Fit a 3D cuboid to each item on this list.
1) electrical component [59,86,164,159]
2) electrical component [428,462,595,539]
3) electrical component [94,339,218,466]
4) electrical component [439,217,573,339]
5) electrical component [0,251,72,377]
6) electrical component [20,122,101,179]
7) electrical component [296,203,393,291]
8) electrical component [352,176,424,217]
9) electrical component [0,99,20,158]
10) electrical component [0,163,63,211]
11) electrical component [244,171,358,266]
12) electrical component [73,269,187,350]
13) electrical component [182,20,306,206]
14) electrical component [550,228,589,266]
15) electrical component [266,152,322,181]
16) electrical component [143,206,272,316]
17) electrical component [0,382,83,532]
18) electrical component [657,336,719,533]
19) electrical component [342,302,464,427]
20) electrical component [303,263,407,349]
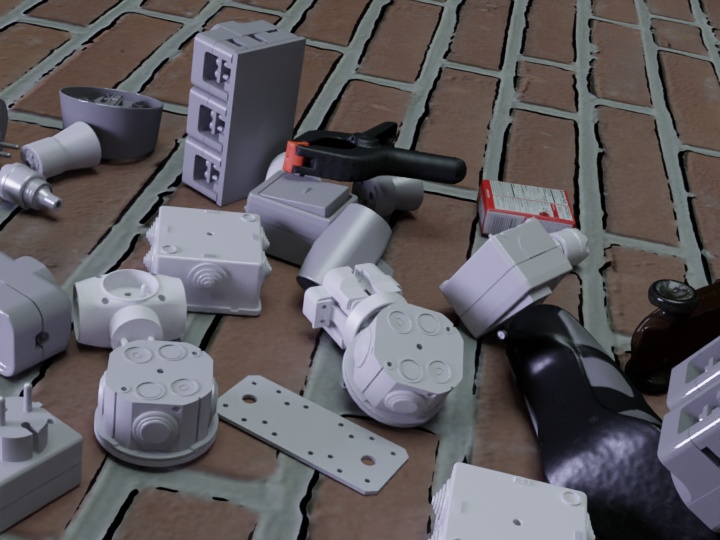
[{"bbox_3d":[-0.243,-0.150,1.050,0.099,0.064,0.099,8,30,-4],"label":"electrical component"},{"bbox_3d":[0.088,0.165,0.636,0.100,0.048,0.099,13,31,4],"label":"electrical component"},{"bbox_3d":[-0.131,0.086,0.700,0.080,0.051,0.080,8,30,-4],"label":"electrical component"},{"bbox_3d":[0.116,0.013,0.869,0.062,0.096,0.061,-21,70,-41],"label":"electrical component"},{"bbox_3d":[-0.251,0.026,0.761,0.095,0.053,0.059,27,34,26],"label":"electrical component"},{"bbox_3d":[-0.278,-0.106,0.989,0.044,0.044,0.065,30,41,30],"label":"electrical component"},{"bbox_3d":[0.000,0.000,0.877,0.079,0.044,0.077,41,70,-17],"label":"electrical component"},{"bbox_3d":[0.026,-0.074,1.022,0.055,0.045,0.045,-13,38,-33],"label":"electrical component"},{"bbox_3d":[-0.346,-0.113,0.967,0.074,0.052,0.138,11,30,2],"label":"electrical component"},{"bbox_3d":[-0.283,-0.068,0.928,0.061,0.035,0.035,26,34,21],"label":"electrical component"},{"bbox_3d":[-0.057,-0.048,0.937,0.096,0.061,0.061,20,32,16],"label":"electrical component"},{"bbox_3d":[-0.164,0.038,0.776,0.077,0.044,0.079,-3,33,-21],"label":"electrical component"},{"bbox_3d":[-0.112,-0.148,1.000,0.062,0.150,0.089,30,36,29],"label":"electrical component"},{"bbox_3d":[0.178,-0.017,0.983,0.061,0.035,0.035,-14,38,-31],"label":"electrical component"},{"bbox_3d":[-0.062,-0.079,0.996,0.055,0.055,0.047,7,27,-6],"label":"electrical component"},{"bbox_3d":[-0.123,-0.010,0.865,0.100,0.048,0.099,5,30,-10],"label":"electrical component"},{"bbox_3d":[-0.202,0.100,0.629,0.047,0.076,0.066,28,34,26],"label":"electrical component"},{"bbox_3d":[0.267,0.136,0.655,0.186,0.060,0.105,43,33,-4],"label":"electrical component"},{"bbox_3d":[0.032,0.066,0.761,0.080,0.051,0.080,13,53,-17],"label":"electrical component"},{"bbox_3d":[0.004,0.033,0.824,0.078,0.058,0.057,-9,33,-29],"label":"electrical component"}]
